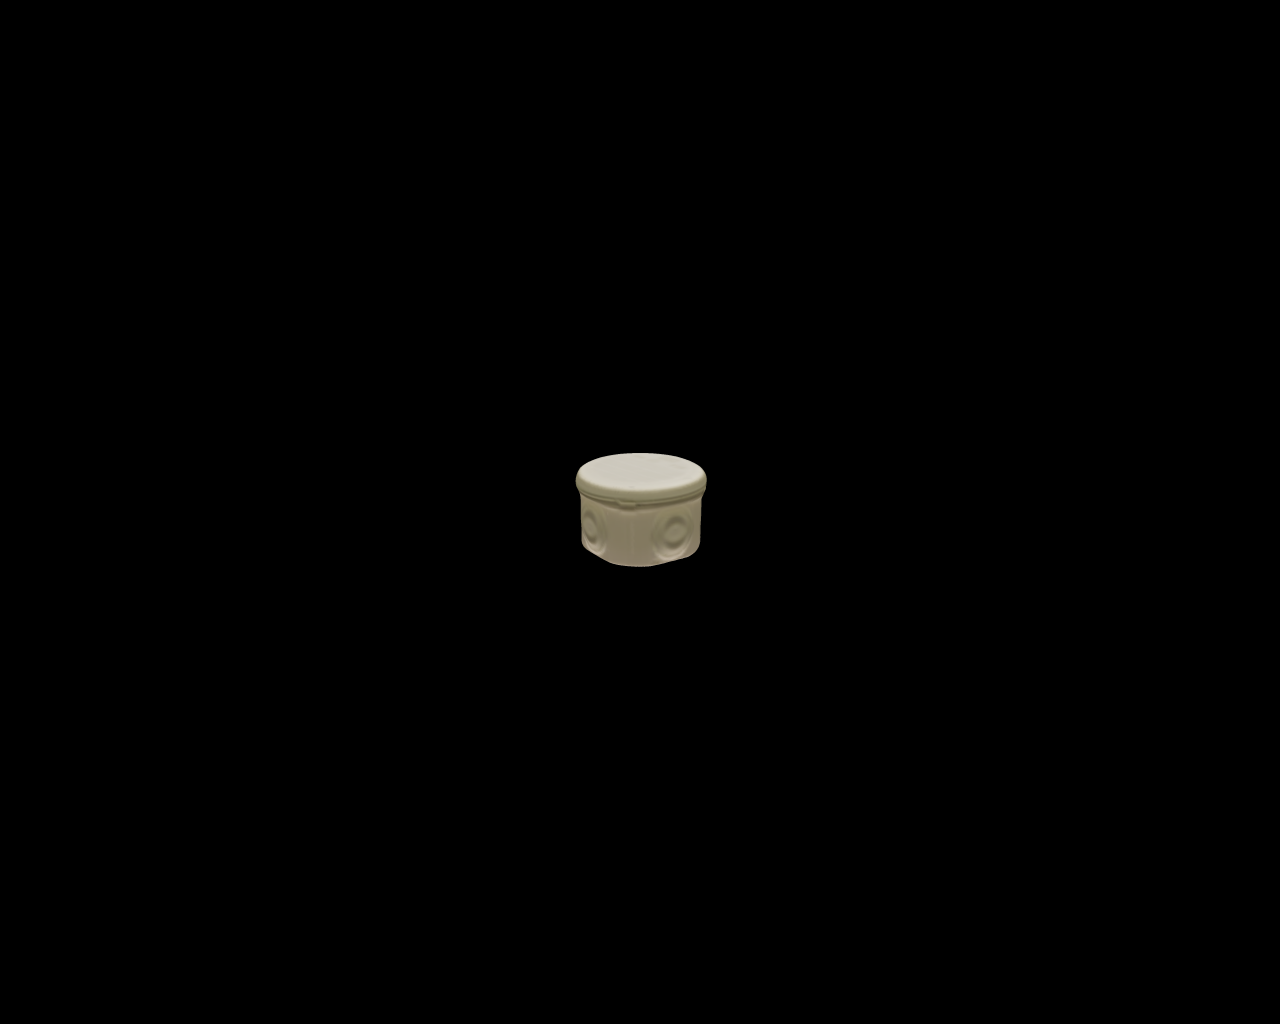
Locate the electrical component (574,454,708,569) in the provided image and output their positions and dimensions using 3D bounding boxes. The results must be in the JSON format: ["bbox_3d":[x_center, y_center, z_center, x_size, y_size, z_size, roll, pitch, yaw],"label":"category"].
[{"bbox_3d":[0.001,-0.003,0.650,0.080,0.051,0.080,0,19,0],"label":"electrical component"}]
